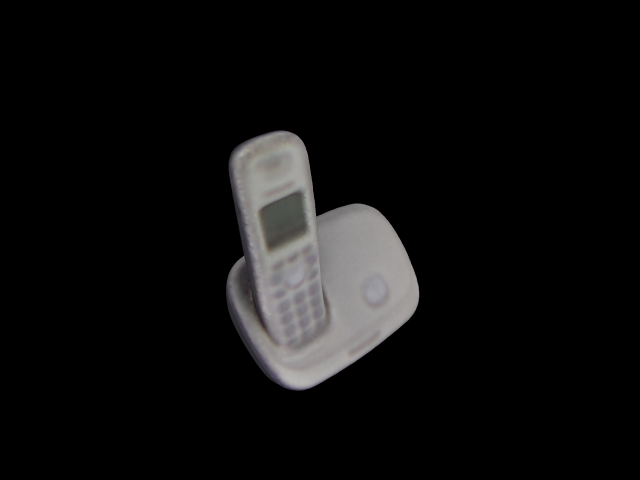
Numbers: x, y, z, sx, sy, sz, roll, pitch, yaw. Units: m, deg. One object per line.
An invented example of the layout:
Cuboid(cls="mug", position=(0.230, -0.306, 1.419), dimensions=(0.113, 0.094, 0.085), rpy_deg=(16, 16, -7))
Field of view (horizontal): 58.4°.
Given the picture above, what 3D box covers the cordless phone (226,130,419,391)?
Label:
Cuboid(cls="cordless phone", position=(0.004, 0.001, 0.400), dimensions=(0.148, 0.185, 0.093), rpy_deg=(-30, 49, -31))
